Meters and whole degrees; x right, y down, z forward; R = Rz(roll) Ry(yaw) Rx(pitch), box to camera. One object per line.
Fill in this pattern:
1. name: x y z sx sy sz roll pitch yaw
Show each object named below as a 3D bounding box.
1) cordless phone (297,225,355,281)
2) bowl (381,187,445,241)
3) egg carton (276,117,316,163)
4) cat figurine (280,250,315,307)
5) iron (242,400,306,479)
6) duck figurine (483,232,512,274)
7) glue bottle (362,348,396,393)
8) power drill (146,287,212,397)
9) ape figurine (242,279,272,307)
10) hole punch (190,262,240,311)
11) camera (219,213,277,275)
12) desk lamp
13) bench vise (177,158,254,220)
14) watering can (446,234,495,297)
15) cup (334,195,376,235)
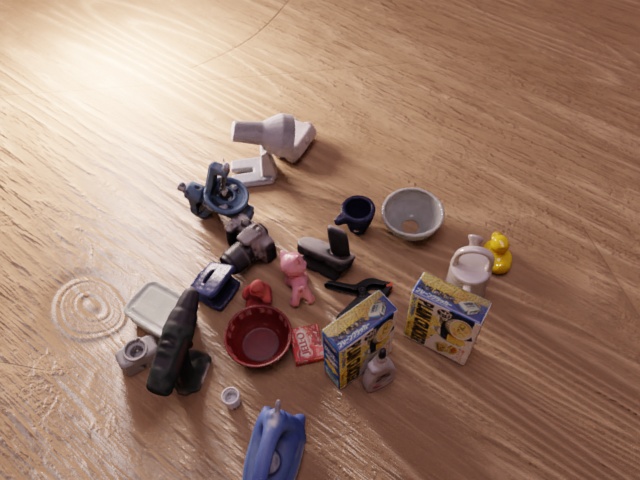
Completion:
1. cordless phone: 0.013 0.005 1.437 0.147 0.185 0.094 19 58 15
2. bowl: 0.247 -0.057 1.540 0.167 0.075 0.167 -1 55 2
3. egg carton: -0.081 -0.302 1.727 0.107 0.069 0.150 20 58 16
4. cat figurine: -0.059 0.086 1.425 0.067 0.118 0.127 -15 56 -8
5. iron: -0.106 0.455 1.153 0.118 0.141 0.258 9 56 9
6. duck figurine: 0.458 0.028 1.466 0.077 0.086 0.104 -4 55 0
7. glue bottle: 0.131 0.277 1.250 0.078 0.173 0.037 -28 58 -16
8. power drill: -0.304 0.246 1.266 0.075 0.208 0.230 10 56 9
9. ape figurine: -0.152 0.129 1.414 0.077 0.092 0.076 34 63 23
10. hole punch: -0.268 0.108 1.433 0.101 0.091 0.109 23 59 17
11. camera: -0.205 0.014 1.491 0.142 0.101 0.137 37 64 25
12. desk lamp: -0.163 -0.256 1.609 0.203 0.214 0.118 -8 55 -3
13. bench vise: -0.288 -0.129 1.521 0.207 0.220 0.121 -2 55 1
14. watering can: 0.359 0.066 1.377 0.101 0.194 0.172 -6 55 -2
15. cup: 0.090 -0.052 1.530 0.118 0.095 0.091 -27 58 -16
